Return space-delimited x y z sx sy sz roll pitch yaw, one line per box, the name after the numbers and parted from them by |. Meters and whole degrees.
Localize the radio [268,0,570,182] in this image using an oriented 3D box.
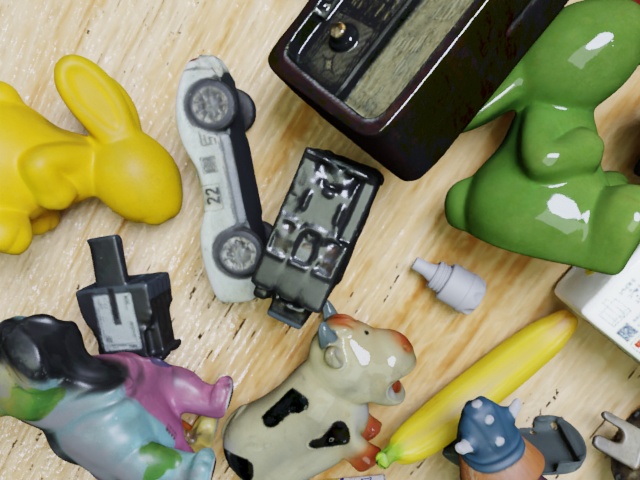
0.079 -0.165 0.352 0.229 0.073 0.131 -51 53 3 | radio

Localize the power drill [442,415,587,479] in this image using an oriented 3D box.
0.188 0.259 0.463 0.232 0.086 0.207 -4 106 9 | power drill

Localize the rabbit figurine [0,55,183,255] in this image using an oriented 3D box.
-0.202 -0.066 0.457 0.173 0.122 0.162 9 92 -7 | rabbit figurine

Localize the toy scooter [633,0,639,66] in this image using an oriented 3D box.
0.263 -0.198 0.352 0.184 0.075 0.135 -5 82 43 | toy scooter

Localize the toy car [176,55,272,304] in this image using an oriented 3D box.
-0.076 -0.048 0.444 0.056 0.073 0.201 -9 98 9 | toy car

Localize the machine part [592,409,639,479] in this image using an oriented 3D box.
0.330 0.205 0.426 0.243 0.079 0.079 28 103 3 | machine part

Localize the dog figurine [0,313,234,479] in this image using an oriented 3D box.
-0.191 0.147 0.445 0.219 0.108 0.191 20 129 -5 | dog figurine

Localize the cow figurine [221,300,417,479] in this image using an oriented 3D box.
-0.003 0.139 0.464 0.195 0.085 0.127 -36 99 14 | cow figurine

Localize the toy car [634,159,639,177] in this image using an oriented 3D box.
0.315 -0.103 0.386 0.089 0.053 0.202 32 104 18 | toy car

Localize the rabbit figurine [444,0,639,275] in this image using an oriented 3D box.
0.162 -0.082 0.386 0.159 0.121 0.170 17 110 24 | rabbit figurine

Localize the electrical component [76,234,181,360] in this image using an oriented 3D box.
-0.178 0.052 0.490 0.075 0.048 0.119 -10 98 10 | electrical component

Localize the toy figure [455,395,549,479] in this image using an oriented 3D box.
0.136 0.179 0.384 0.058 0.064 0.154 -24 94 49 | toy figure

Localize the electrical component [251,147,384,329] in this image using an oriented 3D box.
-0.001 -0.001 0.420 0.058 0.115 0.134 24 103 8 | electrical component
